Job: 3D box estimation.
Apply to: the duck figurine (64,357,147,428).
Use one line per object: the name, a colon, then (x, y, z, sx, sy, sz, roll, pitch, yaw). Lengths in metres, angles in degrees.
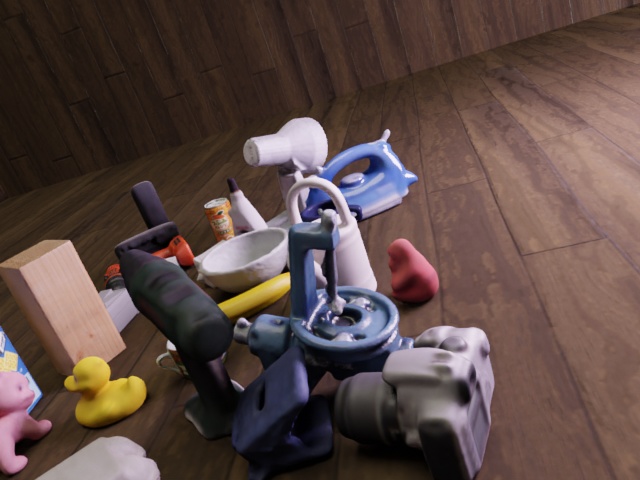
duck figurine: (-0.294, 0.197, 0.775, 0.104, 0.086, 0.077, -15, 21, 10)

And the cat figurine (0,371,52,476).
cat figurine: (-0.422, 0.230, 0.760, 0.067, 0.118, 0.128, -16, 21, 8)

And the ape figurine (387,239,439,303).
ape figurine: (0.121, 0.040, 0.796, 0.075, 0.092, 0.078, 2, 30, 44)

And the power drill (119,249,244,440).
power drill: (-0.157, 0.120, 0.676, 0.076, 0.209, 0.228, -31, 24, -27)

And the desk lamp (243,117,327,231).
desk lamp: (-0.068, -0.137, 1.223, 0.117, 0.214, 0.204, 4, 31, 45)

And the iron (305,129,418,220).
iron: (0.060, -0.118, 1.168, 0.258, 0.142, 0.118, -25, 22, -14)

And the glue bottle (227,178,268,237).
glue bottle: (-0.144, -0.040, 1.107, 0.077, 0.173, 0.037, -4, 26, 34)

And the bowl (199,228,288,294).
bowl: (-0.123, 0.046, 1.014, 0.167, 0.075, 0.167, -17, 21, 7)

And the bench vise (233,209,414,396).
bench vise: (-0.014, 0.081, 0.632, 0.207, 0.220, 0.121, -17, 21, 7)

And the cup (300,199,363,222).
cup: (0.031, -0.017, 1.009, 0.117, 0.095, 0.092, -7, 24, 30)

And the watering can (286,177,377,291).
watering can: (0.010, 0.003, 0.839, 0.101, 0.194, 0.173, -16, 21, 9)

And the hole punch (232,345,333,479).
hole punch: (-0.046, 0.178, 0.600, 0.101, 0.091, 0.108, -19, 21, 2)

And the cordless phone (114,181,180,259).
cordless phone: (-0.404, -0.030, 1.289, 0.148, 0.185, 0.094, -27, 23, -20)

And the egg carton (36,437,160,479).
egg carton: (-0.238, 0.267, 0.577, 0.151, 0.069, 0.107, -32, 24, -29)

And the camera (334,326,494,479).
camera: (0.089, 0.144, 0.554, 0.136, 0.101, 0.143, -7, 24, 28)
